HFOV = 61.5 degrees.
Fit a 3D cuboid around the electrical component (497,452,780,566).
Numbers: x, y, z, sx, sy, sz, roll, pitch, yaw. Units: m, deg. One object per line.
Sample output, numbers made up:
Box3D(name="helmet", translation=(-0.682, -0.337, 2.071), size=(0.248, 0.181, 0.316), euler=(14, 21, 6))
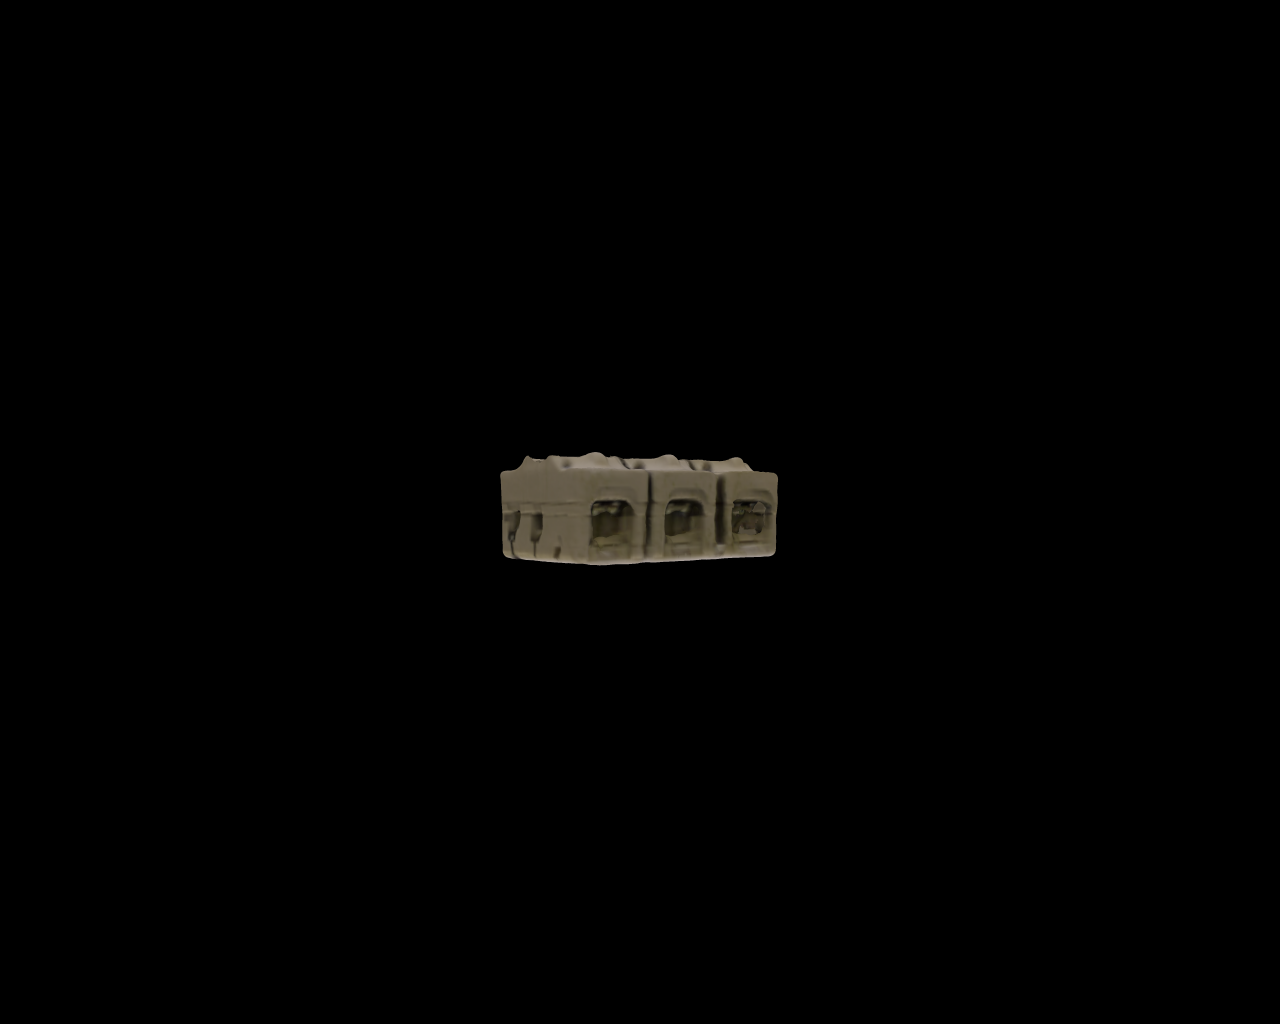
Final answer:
Box3D(name="electrical component", translation=(0.001, -0.003, 0.650), size=(0.150, 0.061, 0.089), euler=(0, 0, -37))
